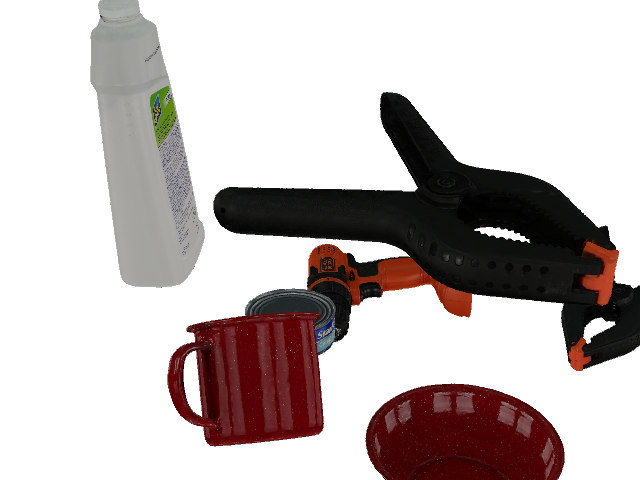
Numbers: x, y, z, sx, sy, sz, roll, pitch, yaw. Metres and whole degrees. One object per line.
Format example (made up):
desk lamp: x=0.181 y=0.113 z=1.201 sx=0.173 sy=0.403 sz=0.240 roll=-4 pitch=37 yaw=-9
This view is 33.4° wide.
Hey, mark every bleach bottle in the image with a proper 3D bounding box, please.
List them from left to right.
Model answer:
bleach bottle: x=-0.147 y=-0.088 z=0.886 sx=0.068 sy=0.251 sz=0.102 roll=0 pitch=33 yaw=6

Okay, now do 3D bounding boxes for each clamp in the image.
clamp: x=0.057 y=-0.014 z=0.579 sx=0.164 sy=0.036 sz=0.210 roll=-30 pitch=44 yaw=-33
clamp: x=0.271 y=0.050 z=0.997 sx=0.171 sy=0.039 sz=0.120 roll=-36 pitch=41 yaw=-27

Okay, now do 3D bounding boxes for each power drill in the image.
power drill: x=0.076 y=0.056 z=1.230 sx=0.187 sy=0.057 sz=0.184 roll=-2 pitch=28 yaw=-1

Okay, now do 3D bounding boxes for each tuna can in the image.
tuna can: x=-0.028 y=0.079 z=1.011 sx=0.086 sy=0.034 sz=0.086 roll=-1 pitch=25 yaw=0

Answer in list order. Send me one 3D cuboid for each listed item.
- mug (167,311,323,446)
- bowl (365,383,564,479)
mug: x=-0.050 y=0.095 z=0.717 sx=0.117 sy=0.081 sz=0.093 roll=2 pitch=-12 yaw=-43
bowl: x=0.117 y=0.187 z=0.885 sx=0.162 sy=0.055 sz=0.162 roll=0 pitch=29 yaw=0
